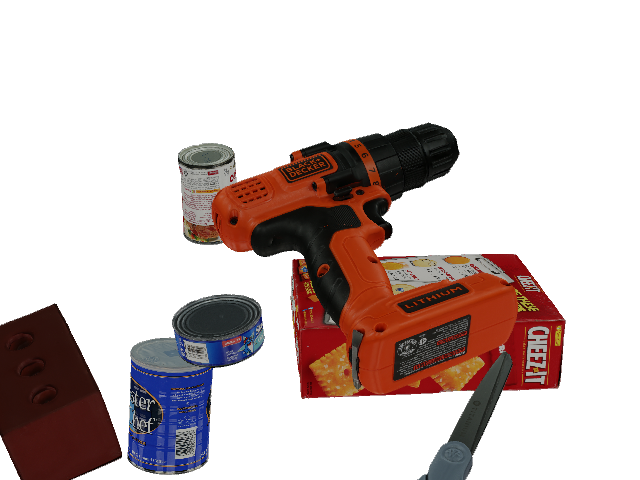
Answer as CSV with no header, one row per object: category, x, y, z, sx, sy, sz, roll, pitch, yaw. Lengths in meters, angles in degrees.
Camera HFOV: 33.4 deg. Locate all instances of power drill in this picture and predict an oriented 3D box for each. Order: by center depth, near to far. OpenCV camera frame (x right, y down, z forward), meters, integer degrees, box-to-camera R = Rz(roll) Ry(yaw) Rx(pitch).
power drill,0.044,0.001,0.688,0.184,0.057,0.188,-21,45,-17

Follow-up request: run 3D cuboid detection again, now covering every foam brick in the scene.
foam brick,-0.146,0.083,0.561,0.053,0.051,0.078,-23,42,-18

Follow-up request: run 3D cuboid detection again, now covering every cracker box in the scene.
cracker box,0.084,0.071,0.926,0.213,0.072,0.164,-1,19,-4

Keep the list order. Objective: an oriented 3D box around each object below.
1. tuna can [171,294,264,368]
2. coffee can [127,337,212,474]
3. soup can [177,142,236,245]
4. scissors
tuna can,-0.097,0.086,1.018,0.086,0.034,0.086,-6,25,2
coffee can,-0.186,0.203,1.322,0.103,0.140,0.103,4,15,-1
soup can,-0.131,-0.055,1.253,0.068,0.102,0.068,-1,29,0
scissors,0.082,0.130,0.562,0.096,0.016,0.201,26,44,33
